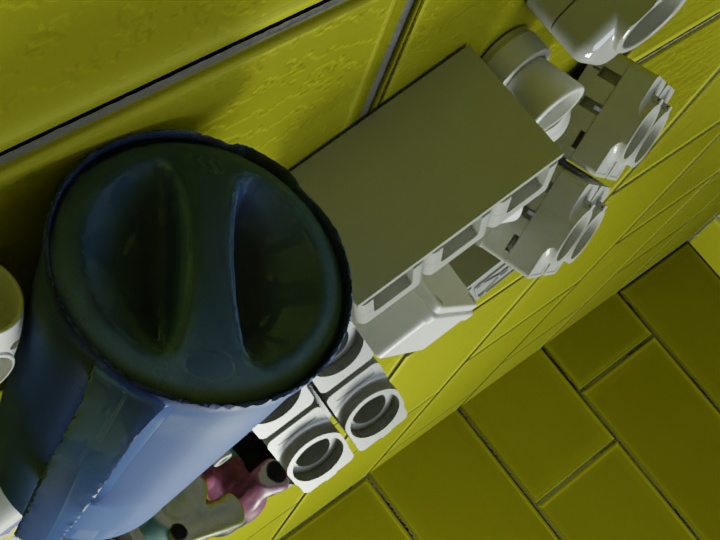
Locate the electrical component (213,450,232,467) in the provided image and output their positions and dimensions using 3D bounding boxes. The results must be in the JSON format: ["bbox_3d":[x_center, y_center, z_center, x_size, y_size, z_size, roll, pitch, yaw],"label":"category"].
[{"bbox_3d":[-0.131,0.134,0.895,0.048,0.062,0.048,-36,167,-10],"label":"electrical component"}]

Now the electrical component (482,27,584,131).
[{"bbox_3d":[0.108,-0.120,0.683,0.045,0.055,0.045,-36,167,-10],"label":"electrical component"}]

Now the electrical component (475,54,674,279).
[{"bbox_3d":[0.183,-0.084,0.890,0.186,0.060,0.105,-59,162,14],"label":"electrical component"}]

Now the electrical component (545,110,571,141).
[{"bbox_3d":[0.082,-0.088,0.730,0.138,0.052,0.074,-39,166,5],"label":"electrical component"}]

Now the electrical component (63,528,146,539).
[{"bbox_3d":[-0.256,0.242,0.836,0.186,0.105,0.060,-42,167,16],"label":"electrical component"}]

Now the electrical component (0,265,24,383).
[{"bbox_3d":[-0.189,0.037,0.446,0.079,0.044,0.077,-22,160,-50],"label":"electrical component"}]

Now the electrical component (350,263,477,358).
[{"bbox_3d":[0.019,0.001,0.741,0.056,0.108,0.109,-39,167,15],"label":"electrical component"}]

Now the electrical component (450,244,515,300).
[{"bbox_3d":[0.127,-0.019,1.080,0.109,0.056,0.108,-38,167,1],"label":"electrical component"}]

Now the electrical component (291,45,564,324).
[{"bbox_3d":[0.033,-0.049,0.648,0.150,0.089,0.061,-36,167,-8],"label":"electrical component"}]

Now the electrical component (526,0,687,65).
[{"bbox_3d":[0.155,-0.169,0.634,0.095,0.059,0.054,-44,166,25],"label":"electrical component"}]

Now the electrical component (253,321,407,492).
[{"bbox_3d":[-0.040,0.084,0.805,0.105,0.060,0.186,-37,141,-7],"label":"electrical component"}]

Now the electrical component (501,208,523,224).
[{"bbox_3d":[0.083,-0.066,0.814,0.077,0.044,0.079,-12,131,-22],"label":"electrical component"}]
